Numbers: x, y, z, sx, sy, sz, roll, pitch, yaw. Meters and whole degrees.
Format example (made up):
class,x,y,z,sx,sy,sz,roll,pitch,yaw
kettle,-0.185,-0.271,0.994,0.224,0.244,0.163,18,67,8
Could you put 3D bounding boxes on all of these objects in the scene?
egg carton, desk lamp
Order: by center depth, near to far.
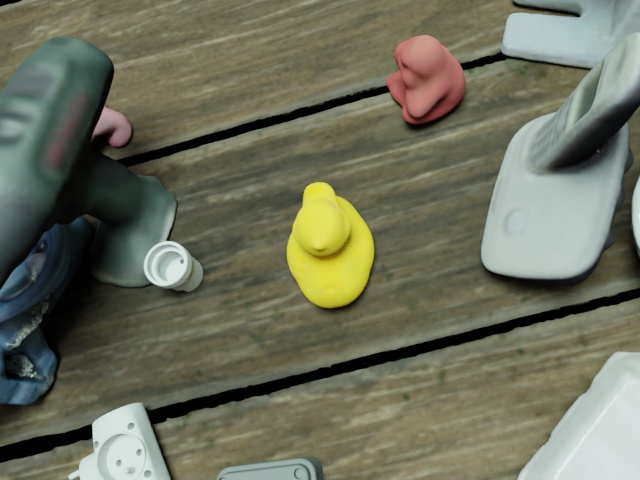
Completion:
class,x,y,z,sx,sy,sz,roll,pitch,yaw
egg carton,0.218,0.161,0.407,0.107,0.069,0.150,38,83,17
desk lamp,0.260,-0.223,0.435,0.203,0.214,0.118,11,76,13

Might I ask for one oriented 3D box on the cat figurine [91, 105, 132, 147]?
class,x,y,z,sx,sy,sz,roll,pitch,yaw
cat figurine,-0.255,-0.098,0.535,0.067,0.118,0.128,32,81,17

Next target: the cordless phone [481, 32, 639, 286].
class,x,y,z,sx,sy,sz,roll,pitch,yaw
cordless phone,0.180,-0.048,0.413,0.094,0.185,0.148,13,76,13

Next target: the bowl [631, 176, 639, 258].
class,x,y,z,sx,sy,sz,roll,pitch,yaw
bowl,0.316,-0.006,0.437,0.167,0.075,0.167,-2,74,9

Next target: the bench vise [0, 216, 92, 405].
class,x,y,z,sx,sy,sz,roll,pitch,yaw
bench vise,-0.268,0.047,0.441,0.121,0.220,0.207,-4,73,8

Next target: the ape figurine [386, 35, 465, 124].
class,x,y,z,sx,sy,sz,roll,pitch,yaw
ape figurine,0.091,-0.148,0.506,0.076,0.092,0.078,11,76,13

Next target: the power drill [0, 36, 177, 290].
class,x,y,z,sx,sy,sz,roll,pitch,yaw
power drill,-0.197,-0.028,0.457,0.075,0.208,0.230,5,75,11

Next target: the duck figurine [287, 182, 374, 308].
class,x,y,z,sx,sy,sz,roll,pitch,yaw
duck figurine,0.004,0.002,0.480,0.077,0.086,0.104,-7,73,8
